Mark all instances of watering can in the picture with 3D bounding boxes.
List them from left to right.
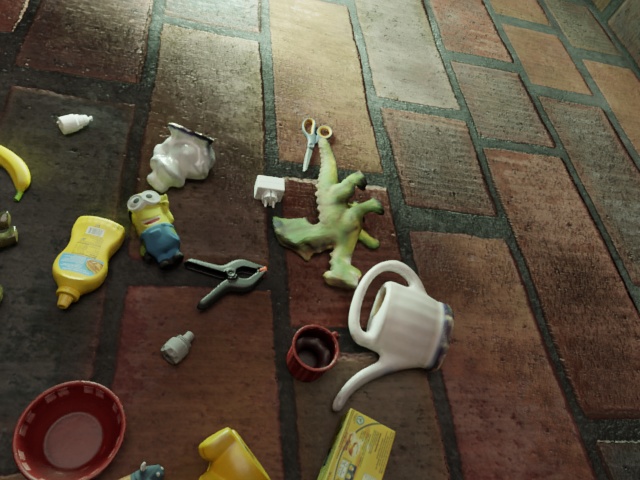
[{"bbox_3d":[0.157,0.210,1.069,0.224,0.102,0.355,22,62,-4],"label":"watering can"}]

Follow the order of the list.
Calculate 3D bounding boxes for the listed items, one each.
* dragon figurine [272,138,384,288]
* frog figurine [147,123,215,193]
[{"bbox_3d":[0.004,-0.061,1.218,0.244,0.119,0.417,-20,62,-21],"label":"dragon figurine"},{"bbox_3d":[-0.325,-0.177,1.202,0.137,0.123,0.160,25,86,-11],"label":"frog figurine"}]
